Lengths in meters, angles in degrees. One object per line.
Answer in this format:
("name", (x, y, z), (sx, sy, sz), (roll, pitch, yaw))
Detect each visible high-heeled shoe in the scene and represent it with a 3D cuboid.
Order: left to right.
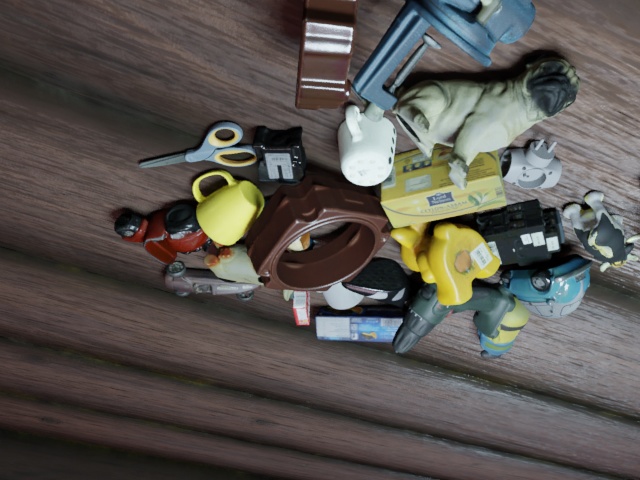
("high-heeled shoe", (0.140, 0.117, 1.067), (0.249, 0.086, 0.145), (2, 133, -20))

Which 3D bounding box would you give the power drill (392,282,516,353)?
("power drill", (0.262, 0.133, 1.037), (0.207, 0.086, 0.232), (18, 107, -25))

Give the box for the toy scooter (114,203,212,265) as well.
("toy scooter", (-0.269, -0.002, 0.982), (0.184, 0.075, 0.135), (-4, 142, 18))

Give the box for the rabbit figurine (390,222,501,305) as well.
("rabbit figurine", (0.186, 0.022, 0.913), (0.162, 0.122, 0.173), (45, 168, -16))

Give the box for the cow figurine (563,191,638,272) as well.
("cow figurine", (0.471, 0.003, 0.880), (0.068, 0.098, 0.167), (-32, 130, 31))

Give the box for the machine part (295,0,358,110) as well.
("machine part", (0.007, -0.228, 0.568), (0.056, 0.179, 0.179), (4, 144, -4))

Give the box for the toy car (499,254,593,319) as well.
("toy car", (0.402, 0.087, 0.949), (0.109, 0.103, 0.162), (-19, -178, -27))

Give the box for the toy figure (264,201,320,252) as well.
("toy figure", (-0.054, -0.014, 0.958), (0.064, 0.058, 0.154), (29, 163, 39))

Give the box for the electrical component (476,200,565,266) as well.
("electrical component", (0.342, -0.007, 0.915), (0.134, 0.058, 0.114), (-11, 143, 21))

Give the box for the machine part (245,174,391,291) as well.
("machine part", (-0.002, -0.003, 0.873), (0.201, 0.087, 0.201), (7, 137, -37))

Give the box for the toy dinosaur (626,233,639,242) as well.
("toy dinosaur", (0.587, -0.101, 0.719), (0.192, 0.131, 0.404), (10, 137, -7))

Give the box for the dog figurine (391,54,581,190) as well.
("dog figurine", (0.206, -0.184, 0.688), (0.190, 0.121, 0.172), (-44, 87, 5))

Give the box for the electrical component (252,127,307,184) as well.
("electrical component", (-0.059, -0.117, 0.825), (0.075, 0.048, 0.119), (4, 142, 3))

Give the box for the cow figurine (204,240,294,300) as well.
("cow figurine", (-0.109, 0.055, 1.028), (0.195, 0.085, 0.127), (5, 151, 10))

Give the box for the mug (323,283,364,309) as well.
("mug", (0.025, 0.070, 1.050), (0.110, 0.081, 0.107), (3, 135, 29))

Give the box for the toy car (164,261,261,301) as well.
("toy car", (-0.226, 0.091, 1.122), (0.202, 0.053, 0.089), (6, 140, 1))

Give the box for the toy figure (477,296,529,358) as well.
("toy figure", (0.388, 0.185, 1.151), (0.089, 0.082, 0.179), (-14, 136, -7))

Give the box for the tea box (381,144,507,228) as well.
("tea box", (0.179, -0.087, 0.794), (0.170, 0.098, 0.068), (-10, 141, 22))

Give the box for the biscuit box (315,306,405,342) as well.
("biscuit box", (0.094, 0.181, 1.168), (0.203, 0.063, 0.059), (-1, 104, 14))

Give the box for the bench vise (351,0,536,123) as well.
("bench vise", (0.108, -0.233, 0.570), (0.223, 0.129, 0.240), (12, 128, -41))
